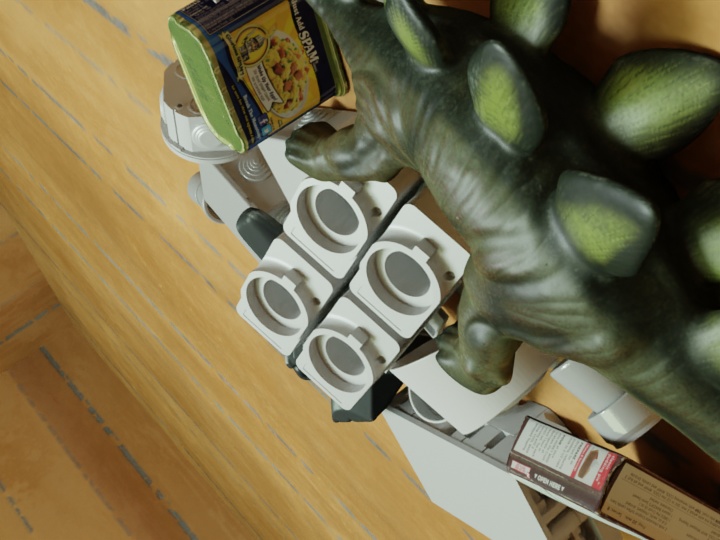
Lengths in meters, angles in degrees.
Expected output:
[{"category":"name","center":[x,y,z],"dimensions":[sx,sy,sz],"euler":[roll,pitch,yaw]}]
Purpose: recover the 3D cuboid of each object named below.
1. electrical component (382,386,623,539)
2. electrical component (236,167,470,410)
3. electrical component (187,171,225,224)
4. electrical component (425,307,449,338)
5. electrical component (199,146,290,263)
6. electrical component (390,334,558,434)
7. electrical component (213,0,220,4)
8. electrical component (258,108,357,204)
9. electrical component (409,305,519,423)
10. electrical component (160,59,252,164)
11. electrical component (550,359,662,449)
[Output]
[{"category":"electrical component","center":[0.103,0.147,0.806],"dimensions":[0.186,0.060,0.105],"euler":[17,139,61]},{"category":"electrical component","center":[0.000,0.000,0.671],"dimensions":[0.105,0.060,0.186],"euler":[41,139,6]},{"category":"electrical component","center":[-0.142,-0.074,1.044],"dimensions":[0.065,0.044,0.044],"euler":[33,152,58]},{"category":"electrical component","center":[0.023,0.019,0.770],"dimensions":[0.081,0.064,0.042],"euler":[49,160,15]},{"category":"electrical component","center":[-0.092,-0.065,0.923],"dimensions":[0.099,0.048,0.099],"euler":[48,161,17]},{"category":"electrical component","center":[0.075,0.050,0.644],"dimensions":[0.064,0.099,0.099],"euler":[47,161,2]},{"category":"electrical component","center":[-0.051,-0.175,0.596],"dimensions":[0.040,0.078,0.040],"euler":[54,176,5]},{"category":"electrical component","center":[-0.017,-0.064,0.744],"dimensions":[0.100,0.048,0.099],"euler":[20,142,59]},{"category":"electrical component","center":[0.072,0.062,0.729],"dimensions":[0.044,0.077,0.079],"euler":[-1,85,37]},{"category":"electrical component","center":[-0.115,-0.125,0.827],"dimensions":[0.080,0.080,0.051],"euler":[45,154,25]},{"category":"electrical component","center":[0.140,0.065,0.598],"dimensions":[0.055,0.045,0.045],"euler":[51,161,8]}]
